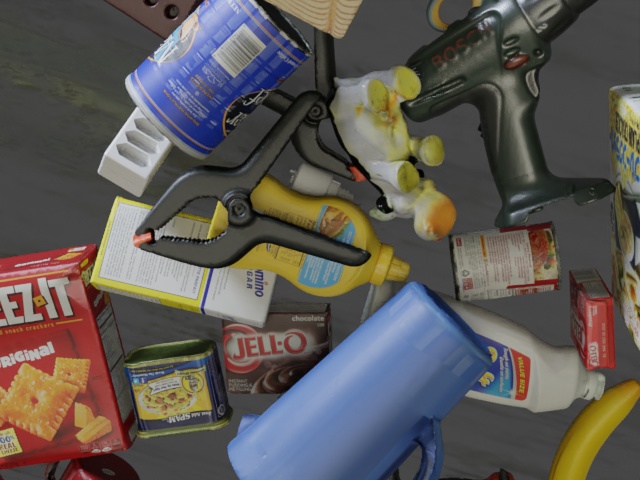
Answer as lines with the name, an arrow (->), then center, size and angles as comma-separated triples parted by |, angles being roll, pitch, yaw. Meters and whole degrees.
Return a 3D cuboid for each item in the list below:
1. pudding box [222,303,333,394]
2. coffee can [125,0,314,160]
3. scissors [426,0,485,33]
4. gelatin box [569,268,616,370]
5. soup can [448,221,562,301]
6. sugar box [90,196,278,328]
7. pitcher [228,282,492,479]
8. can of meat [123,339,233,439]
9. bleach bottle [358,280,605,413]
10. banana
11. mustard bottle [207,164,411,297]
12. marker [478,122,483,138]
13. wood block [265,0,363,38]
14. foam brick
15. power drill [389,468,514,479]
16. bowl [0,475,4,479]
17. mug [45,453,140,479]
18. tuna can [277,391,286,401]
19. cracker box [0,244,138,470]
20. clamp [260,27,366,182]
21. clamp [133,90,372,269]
pudding box -> -0.043, 0.111, 1.103 | 0.113, 0.039, 0.090 | -2, 107, 5
coffee can -> -0.091, -0.157, 0.963 | 0.140, 0.103, 0.103 | -42, 100, 13
scissors -> 0.176, -0.248, 0.983 | 0.202, 0.016, 0.096 | -7, 108, 7
gelatin box -> 0.264, 0.076, 1.040 | 0.030, 0.089, 0.073 | -5, 107, 5
soup can -> 0.180, 0.021, 1.041 | 0.102, 0.068, 0.068 | -7, 107, 8
sugar box -> -0.129, 0.023, 1.063 | 0.176, 0.048, 0.093 | 14, 78, -2
pitcher -> 0.047, 0.164, 0.985 | 0.149, 0.145, 0.243 | 43, 97, -9
can of meat -> -0.149, 0.154, 1.117 | 0.102, 0.057, 0.084 | -9, 105, 7
bleach bottle -> 0.165, 0.110, 1.075 | 0.251, 0.068, 0.103 | 14, 108, -2
banana -> 0.279, 0.230, 1.118 | 0.069, 0.037, 0.198 | 6, 109, -12
mustard bottle -> -0.007, 0.001, 1.016 | 0.191, 0.058, 0.096 | 19, 100, 0
marker -> 0.176, -0.153, 1.011 | 0.020, 0.020, 0.121 | 17, 109, -1
wood block -> 0.006, -0.241, 0.900 | 0.090, 0.206, 0.091 | 27, 107, -5
foam brick -> -0.153, -0.228, 0.998 | 0.078, 0.051, 0.053 | 31, 108, -6
power drill -> 0.115, 0.313, 1.145 | 0.187, 0.057, 0.184 | 1, 108, 4
bowl -> -0.406, 0.290, 1.182 | 0.162, 0.055, 0.162 | 1, 108, 4
mug -> -0.253, 0.273, 1.155 | 0.117, 0.093, 0.081 | 38, 104, 30
tuna can -> -0.003, 0.184, 1.101 | 0.086, 0.033, 0.086 | 3, 148, 2
cracker box -> -0.293, 0.125, 1.112 | 0.164, 0.072, 0.214 | -9, 106, 7
clamp -> -0.014, -0.126, 1.027 | 0.120, 0.039, 0.171 | -22, 98, 18
clamp -> -0.064, -0.021, 0.967 | 0.210, 0.036, 0.164 | -24, 94, 2
